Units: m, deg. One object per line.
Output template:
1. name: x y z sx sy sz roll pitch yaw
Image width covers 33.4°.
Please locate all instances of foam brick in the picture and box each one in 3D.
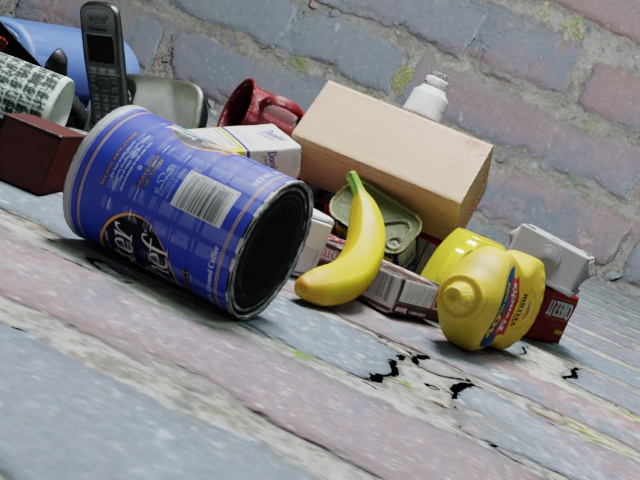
1. foam brick: -0.236 -0.072 0.886 0.053 0.051 0.078 22 6 1

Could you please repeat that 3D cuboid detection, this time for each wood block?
1. wood block: 0.080 -0.088 1.208 0.206 0.090 0.090 24 -28 16

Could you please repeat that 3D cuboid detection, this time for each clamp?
1. clamp: -0.290 -0.164 1.154 0.120 0.039 0.171 30 -20 36

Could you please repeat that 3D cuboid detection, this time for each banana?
1. banana: 0.024 0.012 0.942 0.069 0.037 0.197 40 32 -11

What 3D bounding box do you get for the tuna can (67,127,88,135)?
1. tuna can: -0.227 -0.084 1.084 0.086 0.034 0.086 23 7 -3

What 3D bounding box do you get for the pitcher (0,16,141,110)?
1. pitcher: -0.327 -0.201 1.325 0.149 0.145 0.242 0 3 18

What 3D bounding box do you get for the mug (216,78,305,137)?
1. mug: -0.063 -0.140 1.278 0.081 0.093 0.117 25 -31 -25

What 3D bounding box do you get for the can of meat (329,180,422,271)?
1. can of meat: 0.062 -0.007 1.186 0.102 0.057 0.084 34 -20 20

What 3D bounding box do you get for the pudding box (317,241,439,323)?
1. pudding box: 0.058 0.039 1.030 0.114 0.039 0.089 28 8 39

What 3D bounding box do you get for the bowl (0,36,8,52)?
1. bowl: -0.398 -0.208 1.061 0.162 0.055 0.162 -12 1 0

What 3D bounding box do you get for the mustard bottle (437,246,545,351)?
1. mustard bottle: 0.152 0.054 0.978 0.058 0.096 0.191 27 8 25

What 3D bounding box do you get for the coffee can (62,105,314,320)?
1. coffee can: -0.090 -0.020 0.736 0.140 0.103 0.102 25 7 20

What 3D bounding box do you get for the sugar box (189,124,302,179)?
1. sugar box: -0.118 -0.091 1.168 0.176 0.048 0.093 -3 23 -23

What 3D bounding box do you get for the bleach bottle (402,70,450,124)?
1. bleach bottle: 0.112 -0.104 1.424 0.068 0.251 0.102 24 7 11

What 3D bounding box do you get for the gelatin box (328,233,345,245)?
1. gelatin box: -0.008 0.001 1.147 0.089 0.030 0.073 16 8 -47

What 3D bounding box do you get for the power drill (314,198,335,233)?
1. power drill: -0.076 -0.052 1.250 0.188 0.057 0.184 30 11 38

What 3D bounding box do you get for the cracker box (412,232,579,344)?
1. cracker box: 0.175 0.040 1.266 0.214 0.072 0.163 29 10 39
